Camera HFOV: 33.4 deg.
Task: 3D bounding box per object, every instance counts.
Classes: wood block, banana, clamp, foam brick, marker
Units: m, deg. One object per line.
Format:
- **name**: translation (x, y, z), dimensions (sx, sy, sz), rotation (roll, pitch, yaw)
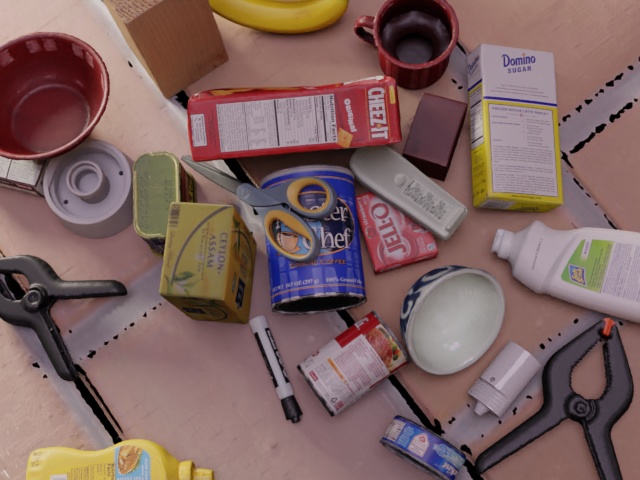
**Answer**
- **wood block**: translation (-0.172, -0.245, 1.151), dimensions (0.091, 0.206, 0.090), rotation (-35, 77, -5)
- **banana**: translation (-0.052, -0.270, 1.224), dimensions (0.198, 0.069, 0.037), rotation (1, 33, 10)
- **clamp**: translation (0.259, 0.179, 1.111), dimensions (0.164, 0.036, 0.210), rotation (13, 76, 7)
- **clamp**: translation (-0.298, 0.061, 1.175), dimensions (0.171, 0.039, 0.120), rotation (37, 81, 11)
- **foam brick**: translation (0.126, -0.115, 1.180), dimensions (0.053, 0.051, 0.078), rotation (18, 79, 9)
- **marker**: translation (-0.047, 0.140, 1.150), dimensions (0.020, 0.020, 0.121), rotation (-22, 76, -1)

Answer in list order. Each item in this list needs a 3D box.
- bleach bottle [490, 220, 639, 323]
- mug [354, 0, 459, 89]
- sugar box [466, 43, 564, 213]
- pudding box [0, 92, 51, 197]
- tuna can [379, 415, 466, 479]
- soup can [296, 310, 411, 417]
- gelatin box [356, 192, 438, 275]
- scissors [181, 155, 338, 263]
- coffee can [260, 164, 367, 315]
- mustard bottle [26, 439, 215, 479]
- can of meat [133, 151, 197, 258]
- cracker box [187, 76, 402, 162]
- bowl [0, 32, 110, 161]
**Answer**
- **bleach bottle**: translation (0.309, 0.027, 1.131), dimensions (0.251, 0.068, 0.102), rotation (16, 77, 10)
- **mug**: translation (0.094, -0.222, 1.192), dimensions (0.117, 0.081, 0.093), rotation (15, 78, 7)
- **sugar box**: translation (0.212, -0.122, 1.168), dimensions (0.093, 0.048, 0.176), rotation (4, 74, -17)
- **pudding box**: translation (-0.342, -0.114, 1.220), dimensions (0.090, 0.039, 0.113), rotation (14, 76, 8)
- **tuna can**: translation (0.105, 0.214, 1.089), dimensions (0.086, 0.086, 0.033), rotation (30, 78, 10)
- **soup can**: translation (0.035, 0.130, 1.122), dimensions (0.102, 0.068, 0.068), rotation (-36, 77, -4)
- **gelatin box**: translation (0.082, -0.014, 1.171), dimensions (0.073, 0.030, 0.089), rotation (-16, 76, 0)
- **scissors**: translation (-0.058, -0.059, 1.105), dimensions (0.096, 0.016, 0.202), rotation (-49, 63, 10)
- **coffee can**: translation (-0.007, 0.001, 1.136), dimensions (0.103, 0.103, 0.140), rotation (-6, 77, 2)
- **mustard bottle**: translation (-0.206, 0.258, 1.114), dimensions (0.191, 0.058, 0.096), rotation (-6, 70, 3)
- **can of meat**: translation (-0.170, -0.039, 1.166), dimensions (0.057, 0.084, 0.102), rotation (-5, 76, 4)
- **cracker box**: translation (-0.024, -0.133, 1.132), dimensions (0.213, 0.164, 0.072), rotation (-5, 100, 3)
- **bowl**: translation (-0.303, -0.147, 1.170), dimensions (0.162, 0.055, 0.162), rotation (-2, 66, 4)
